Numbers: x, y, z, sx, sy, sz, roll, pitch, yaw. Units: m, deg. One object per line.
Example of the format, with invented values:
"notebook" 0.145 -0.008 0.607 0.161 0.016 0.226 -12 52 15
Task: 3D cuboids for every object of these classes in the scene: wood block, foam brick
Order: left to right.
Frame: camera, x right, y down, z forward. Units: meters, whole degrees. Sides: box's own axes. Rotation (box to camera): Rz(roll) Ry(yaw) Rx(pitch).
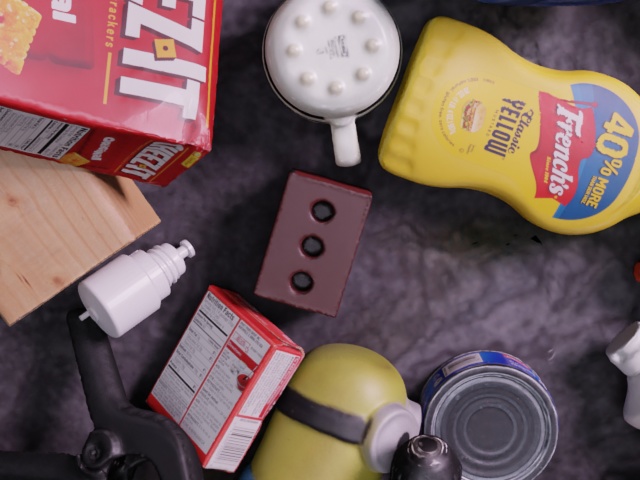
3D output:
"wood block" -0.193 -0.066 0.618 0.090 0.091 0.206 -34 96 5
"foam brick" -0.004 0.001 0.642 0.053 0.051 0.078 16 98 -1

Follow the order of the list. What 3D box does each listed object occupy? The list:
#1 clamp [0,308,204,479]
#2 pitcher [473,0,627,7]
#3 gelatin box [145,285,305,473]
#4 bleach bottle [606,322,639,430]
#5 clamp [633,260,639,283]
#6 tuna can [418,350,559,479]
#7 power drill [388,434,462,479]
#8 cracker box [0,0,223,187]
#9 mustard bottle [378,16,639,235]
"clamp" -0.134 0.133 0.630 0.172 0.039 0.120 42 97 32
"pitcher" 0.126 -0.249 0.562 0.149 0.145 0.243 4 95 4
"gelatin box" -0.058 0.083 0.647 0.030 0.073 0.089 23 100 -46
"bleach bottle" 0.267 0.153 0.654 0.251 0.068 0.102 44 96 -3
"clamp" 0.300 0.026 0.644 0.210 0.036 0.164 -9 90 4
"tuna can" 0.104 0.114 0.665 0.086 0.034 0.086 0 98 1
"power drill" 0.127 0.186 0.636 0.187 0.057 0.184 1 127 1
"cracker box" -0.156 -0.133 0.543 0.213 0.072 0.164 12 70 -29
"mustard bottle" 0.137 -0.056 0.628 0.191 0.058 0.096 20 98 -2
